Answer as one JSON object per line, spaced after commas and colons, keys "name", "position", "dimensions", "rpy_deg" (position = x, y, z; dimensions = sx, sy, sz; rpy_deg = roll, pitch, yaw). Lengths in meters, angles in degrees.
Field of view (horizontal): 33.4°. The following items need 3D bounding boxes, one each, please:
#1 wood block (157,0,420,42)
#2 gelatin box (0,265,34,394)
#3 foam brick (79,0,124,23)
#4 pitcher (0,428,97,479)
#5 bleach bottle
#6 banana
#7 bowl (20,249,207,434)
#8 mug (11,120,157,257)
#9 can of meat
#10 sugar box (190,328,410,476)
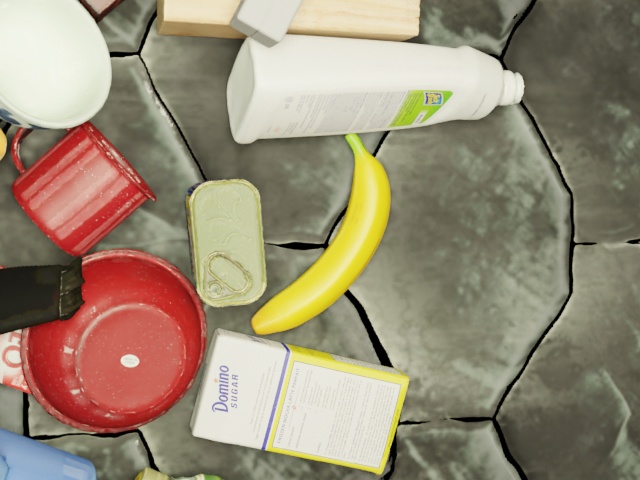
{"name": "wood block", "position": [-0.028, -0.214, 0.882], "dimensions": [0.206, 0.091, 0.090], "rpy_deg": [1, 94, -12]}
{"name": "gelatin box", "position": [-0.258, 0.073, 0.890], "dimensions": [0.073, 0.030, 0.089], "rpy_deg": [24, 90, -14]}
{"name": "foam brick", "position": [-0.177, -0.212, 0.857], "dimensions": [0.053, 0.078, 0.051], "rpy_deg": [-43, 103, -4]}
{"name": "pitcher", "position": [-0.302, 0.189, 0.834], "dimensions": [0.242, 0.149, 0.145], "rpy_deg": [21, 94, -17]}
{"name": "bleach bottle", "position": [0.053, -0.128, 0.914], "dimensions": [0.250, 0.103, 0.068], "rpy_deg": [-1, 67, -19]}
{"name": "banana", "position": [0.012, 0.006, 0.942], "dimensions": [0.069, 0.037, 0.198], "rpy_deg": [27, 87, 8]}
{"name": "bowl", "position": [-0.162, 0.091, 0.882], "dimensions": [0.161, 0.055, 0.162], "rpy_deg": [-5, 102, -23]}
{"name": "mug", "position": [-0.201, -0.050, 0.863], "dimensions": [0.081, 0.093, 0.117], "rpy_deg": [-41, 95, -1]}
{"name": "can of meat", "position": [-0.082, -0.001, 0.894], "dimensions": [0.057, 0.084, 0.102], "rpy_deg": [-6, 96, -12]}
{"name": "sugar box", "position": [-0.018, 0.142, 0.942], "dimensions": [0.176, 0.048, 0.093], "rpy_deg": [15, 92, -10]}
